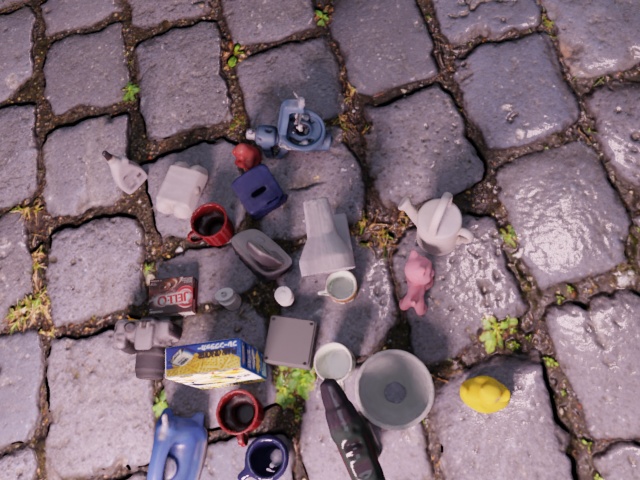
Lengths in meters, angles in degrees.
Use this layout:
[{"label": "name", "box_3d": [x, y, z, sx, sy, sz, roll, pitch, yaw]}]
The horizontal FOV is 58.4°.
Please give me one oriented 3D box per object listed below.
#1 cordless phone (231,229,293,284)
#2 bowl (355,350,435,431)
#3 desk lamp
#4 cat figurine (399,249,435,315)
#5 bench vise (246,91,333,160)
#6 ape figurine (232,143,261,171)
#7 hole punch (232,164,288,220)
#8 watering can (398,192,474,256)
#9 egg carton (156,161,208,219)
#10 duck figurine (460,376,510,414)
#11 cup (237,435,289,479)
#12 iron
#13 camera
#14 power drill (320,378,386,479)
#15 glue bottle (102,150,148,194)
[{"label": "cordless phone", "box_3d": [-0.149, 0.017, 1.328, 0.147, 0.185, 0.094, 38, 80, 20]}, {"label": "bowl", "box_3d": [0.159, 0.323, 1.226, 0.167, 0.075, 0.167, -3, 69, 8]}, {"label": "desk lamp", "box_3d": [0.012, 0.005, 1.292, 0.118, 0.214, 0.203, -11, 68, 5]}, {"label": "cat figurine", "box_3d": [0.218, 0.092, 1.279, 0.067, 0.118, 0.128, 10, 72, 13]}, {"label": "bench vise", "box_3d": [-0.082, -0.269, 1.405, 0.207, 0.220, 0.121, -19, 68, 2]}, {"label": "ape figurine", "box_3d": [-0.193, -0.220, 1.473, 0.076, 0.092, 0.077, -21, 68, 1]}, {"label": "hole punch", "box_3d": [-0.150, -0.121, 1.430, 0.109, 0.091, 0.101, -34, 68, -4]}, {"label": "watering can", "box_3d": [0.259, -0.043, 1.282, 0.172, 0.194, 0.101, 5, 71, 11]}, {"label": "egg carton", "box_3d": [-0.353, -0.129, 1.477, 0.107, 0.069, 0.150, 14, 73, 14]}, {"label": "duck figurine", "box_3d": [0.346, 0.319, 1.192, 0.104, 0.086, 0.077, 6, 71, 11]}, {"label": "cup", "box_3d": [-0.113, 0.468, 1.204, 0.118, 0.095, 0.091, -36, 68, -5]}, {"label": "iron", "box_3d": [-0.325, 0.489, 1.205, 0.118, 0.141, 0.258, 4, 71, 11]}, {"label": "camera", "box_3d": [-0.408, 0.252, 1.328, 0.143, 0.101, 0.137, -3, 69, 8]}, {"label": "power drill", "box_3d": [0.066, 0.395, 1.142, 0.075, 0.209, 0.229, -25, 68, -1]}, {"label": "glue bottle", "box_3d": [-0.508, -0.184, 1.466, 0.037, 0.173, 0.078, 39, 80, 20]}]
